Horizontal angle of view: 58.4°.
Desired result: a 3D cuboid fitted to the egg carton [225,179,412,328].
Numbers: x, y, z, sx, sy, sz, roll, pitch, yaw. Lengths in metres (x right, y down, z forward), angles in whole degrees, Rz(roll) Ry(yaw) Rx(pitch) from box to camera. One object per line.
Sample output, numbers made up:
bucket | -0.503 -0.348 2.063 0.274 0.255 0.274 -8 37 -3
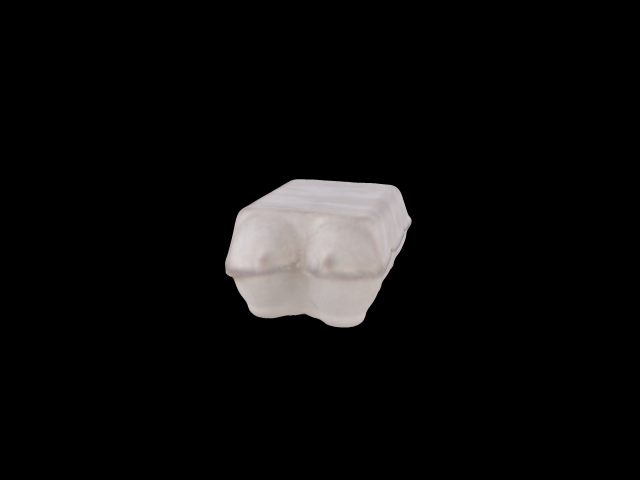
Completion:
egg carton | 0.004 0.001 0.400 0.107 0.069 0.150 5 19 15
